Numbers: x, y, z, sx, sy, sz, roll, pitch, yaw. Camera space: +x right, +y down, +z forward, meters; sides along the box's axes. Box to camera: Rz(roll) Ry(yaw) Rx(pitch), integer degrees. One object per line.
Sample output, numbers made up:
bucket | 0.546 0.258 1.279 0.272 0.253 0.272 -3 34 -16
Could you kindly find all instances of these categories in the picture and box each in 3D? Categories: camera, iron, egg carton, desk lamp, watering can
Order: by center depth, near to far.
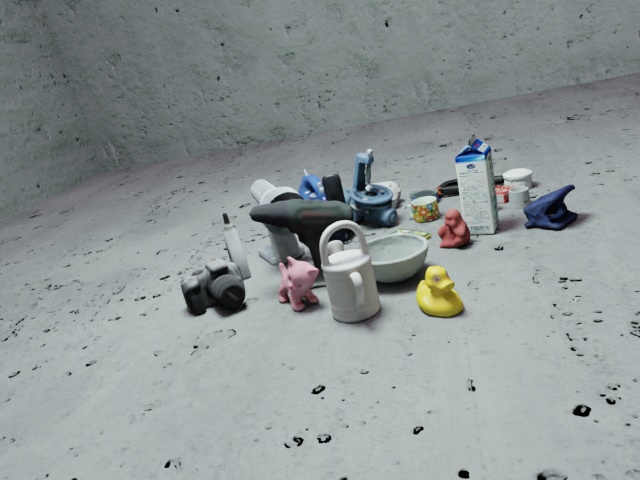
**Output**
watering can | 0.050 0.053 1.130 0.101 0.194 0.172 -24 22 -29
camera | -0.235 0.106 1.303 0.143 0.101 0.136 -20 21 -21
desk lamp | -0.113 -0.048 1.487 0.118 0.214 0.202 -21 21 -22
egg carton | 0.173 -0.133 1.767 0.150 0.069 0.107 -5 21 21
iron | -0.005 -0.135 1.776 0.119 0.141 0.257 -17 20 -12

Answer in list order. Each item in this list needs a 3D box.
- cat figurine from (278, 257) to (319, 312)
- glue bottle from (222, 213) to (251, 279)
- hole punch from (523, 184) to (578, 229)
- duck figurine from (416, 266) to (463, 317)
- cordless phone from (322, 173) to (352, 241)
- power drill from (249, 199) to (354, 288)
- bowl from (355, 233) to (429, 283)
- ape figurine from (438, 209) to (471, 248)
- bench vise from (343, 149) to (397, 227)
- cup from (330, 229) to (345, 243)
cat figurine | -0.050 0.083 1.226 0.067 0.118 0.127 -23 22 -28
glue bottle | -0.219 0.012 1.447 0.037 0.173 0.078 -20 20 -19
hole punch | 0.542 -0.083 1.359 0.109 0.091 0.100 -27 24 -35
duck figurine | 0.222 0.089 1.085 0.078 0.086 0.104 -21 21 -22
cordless phone | 0.009 -0.088 1.566 0.147 0.185 0.094 -12 19 1
power drill | -0.029 0.002 1.301 0.229 0.209 0.075 -12 19 3
bowl | 0.160 0.049 1.256 0.167 0.075 0.167 -11 19 4
ape figurine | 0.316 -0.030 1.351 0.076 0.092 0.077 -16 20 -10
bench vise | 0.108 -0.144 1.609 0.206 0.220 0.122 -2 22 29
cup | 0.013 0.005 1.440 0.117 0.095 0.092 -7 20 16
